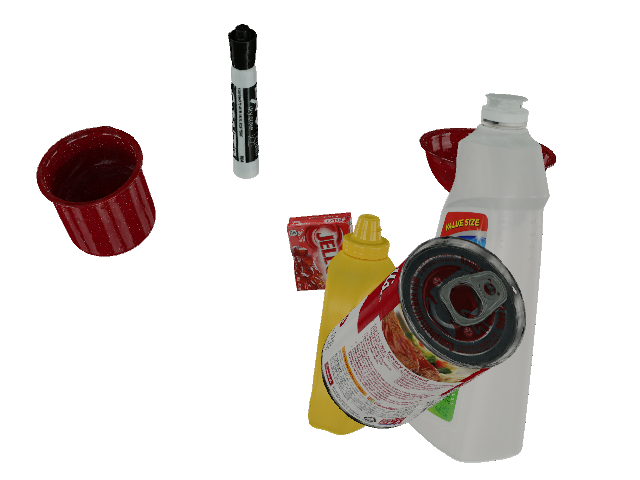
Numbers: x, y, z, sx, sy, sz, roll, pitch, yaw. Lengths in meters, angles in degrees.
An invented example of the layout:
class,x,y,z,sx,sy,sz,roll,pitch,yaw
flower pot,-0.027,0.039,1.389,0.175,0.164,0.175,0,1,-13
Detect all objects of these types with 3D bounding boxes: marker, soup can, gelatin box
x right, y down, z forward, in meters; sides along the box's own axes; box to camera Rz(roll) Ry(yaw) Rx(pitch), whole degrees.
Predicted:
class,x,y,z,sx,sy,sz,roll,pitch,yaw
marker,-0.053,-0.095,0.737,0.020,0.121,0.020,1,43,-1
soup can,0.049,0.050,0.545,0.068,0.068,0.102,0,-26,-25
gelatin box,0.004,0.014,1.242,0.073,0.089,0.030,-4,28,8

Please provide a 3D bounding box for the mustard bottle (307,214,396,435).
class,x,y,z,sx,sy,sz,roll,pitch,yaw
mustard bottle,0.032,0.070,0.953,0.058,0.192,0.096,14,19,23

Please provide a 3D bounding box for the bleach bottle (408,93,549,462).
class,x,y,z,sx,sy,sz,roll,pitch,yaw
bleach bottle,0.112,0.022,0.750,0.068,0.251,0.103,-3,17,-23

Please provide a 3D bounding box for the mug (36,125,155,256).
class,x,y,z,sx,sy,sz,roll,pitch,yaw
mug,-0.194,-0.049,0.954,0.093,0.117,0.081,-5,-39,4

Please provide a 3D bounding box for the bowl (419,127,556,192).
class,x,y,z,sx,sy,sz,roll,pitch,yaw
bowl,0.194,-0.085,1.267,0.162,0.055,0.162,5,23,-2
